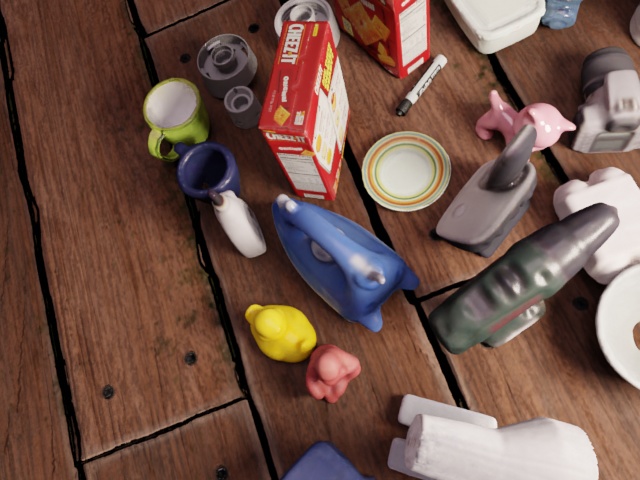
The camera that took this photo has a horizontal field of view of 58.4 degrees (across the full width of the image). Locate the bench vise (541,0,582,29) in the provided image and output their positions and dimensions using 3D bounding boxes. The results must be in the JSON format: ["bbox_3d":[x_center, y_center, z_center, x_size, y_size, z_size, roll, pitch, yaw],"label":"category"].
[{"bbox_3d":[0.362,-0.451,0.828,0.121,0.220,0.207,-6,70,9],"label":"bench vise"}]

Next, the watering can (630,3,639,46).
[{"bbox_3d":[0.498,-0.356,0.782,0.172,0.194,0.101,37,82,20],"label":"watering can"}]

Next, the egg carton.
[{"bbox_3d":[0.379,-0.020,0.756,0.107,0.069,0.150,-21,68,3],"label":"egg carton"}]

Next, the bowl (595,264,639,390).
[{"bbox_3d":[0.417,0.115,0.699,0.167,0.075,0.167,-3,71,10],"label":"bowl"}]

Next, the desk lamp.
[{"bbox_3d":[0.173,0.241,0.628,0.202,0.214,0.118,11,74,15],"label":"desk lamp"}]

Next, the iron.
[{"bbox_3d":[0.007,0.003,0.782,0.257,0.142,0.119,39,82,21],"label":"iron"}]

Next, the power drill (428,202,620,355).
[{"bbox_3d":[0.233,0.059,0.682,0.229,0.209,0.075,-35,68,-2],"label":"power drill"}]

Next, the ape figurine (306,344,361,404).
[{"bbox_3d":[0.013,0.170,0.750,0.077,0.092,0.076,-16,69,6],"label":"ape figurine"}]

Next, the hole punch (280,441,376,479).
[{"bbox_3d":[0.005,0.312,0.703,0.101,0.091,0.109,41,83,21],"label":"hole punch"}]

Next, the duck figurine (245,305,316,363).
[{"bbox_3d":[-0.058,0.122,0.784,0.104,0.086,0.077,30,79,19],"label":"duck figurine"}]

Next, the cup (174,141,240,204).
[{"bbox_3d":[-0.169,-0.098,0.877,0.117,0.095,0.092,38,82,20],"label":"cup"}]

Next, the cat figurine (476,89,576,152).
[{"bbox_3d":[0.283,-0.165,0.799,0.067,0.118,0.127,-44,69,-6],"label":"cat figurine"}]

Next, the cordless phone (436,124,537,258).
[{"bbox_3d":[0.219,-0.065,0.741,0.094,0.185,0.148,32,80,20],"label":"cordless phone"}]

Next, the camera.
[{"bbox_3d":[0.423,-0.202,0.793,0.143,0.101,0.137,-2,71,11],"label":"camera"}]

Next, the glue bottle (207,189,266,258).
[{"bbox_3d":[-0.122,-0.034,0.804,0.037,0.173,0.078,-22,68,4],"label":"glue bottle"}]
